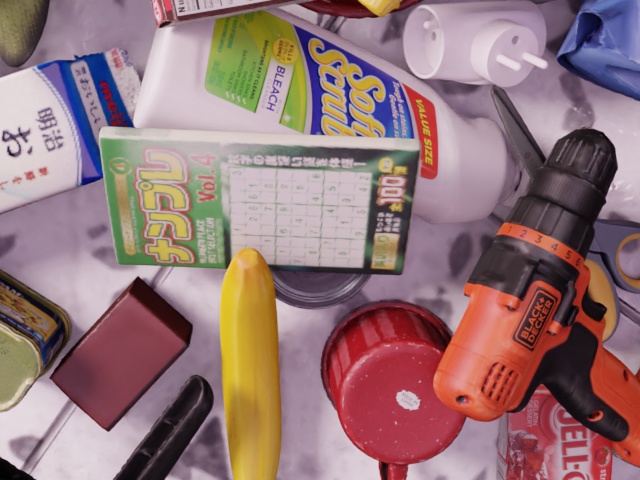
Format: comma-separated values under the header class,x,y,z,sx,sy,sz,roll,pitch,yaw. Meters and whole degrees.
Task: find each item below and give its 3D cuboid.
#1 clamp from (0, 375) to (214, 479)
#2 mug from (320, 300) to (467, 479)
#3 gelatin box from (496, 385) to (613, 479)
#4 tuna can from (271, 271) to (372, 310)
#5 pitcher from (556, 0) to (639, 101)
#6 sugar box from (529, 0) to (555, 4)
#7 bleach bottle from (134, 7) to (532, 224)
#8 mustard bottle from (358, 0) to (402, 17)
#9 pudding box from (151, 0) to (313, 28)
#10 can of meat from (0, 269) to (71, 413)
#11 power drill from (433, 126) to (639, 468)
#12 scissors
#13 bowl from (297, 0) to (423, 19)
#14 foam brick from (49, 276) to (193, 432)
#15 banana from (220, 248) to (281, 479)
class,x,y,z,sx,sy,sz,roll,pitch,yaw
clamp,-0.155,0.179,0.673,0.164,0.036,0.210,-2,120,-20
mug,0.048,0.104,0.681,0.093,0.081,0.117,4,99,-3
gelatin box,0.158,0.141,0.718,0.073,0.030,0.089,1,100,-3
tuna can,-0.005,0.001,0.685,0.086,0.034,0.086,0,100,-2
pitcher,0.249,-0.190,0.626,0.145,0.149,0.243,21,95,10
sugar box,0.160,-0.229,0.623,0.048,0.093,0.176,27,97,-6
bleach bottle,0.020,-0.076,0.649,0.250,0.068,0.102,17,69,-16
mustard bottle,0.083,-0.202,0.565,0.058,0.096,0.192,35,98,-8
pudding box,-0.042,-0.169,0.577,0.113,0.039,0.090,-15,102,-21
can of meat,-0.212,0.055,0.660,0.102,0.084,0.057,34,95,-8
power drill,0.173,0.048,0.650,0.187,0.057,0.184,30,85,-25
scissors,0.170,-0.022,0.671,0.096,0.016,0.202,-23,118,-9
bowl,0.020,-0.214,0.639,0.162,0.055,0.162,0,100,-2
foam brick,-0.126,0.071,0.683,0.051,0.053,0.078,42,95,-9
banana,-0.041,0.088,0.676,0.037,0.070,0.198,-7,111,-14
